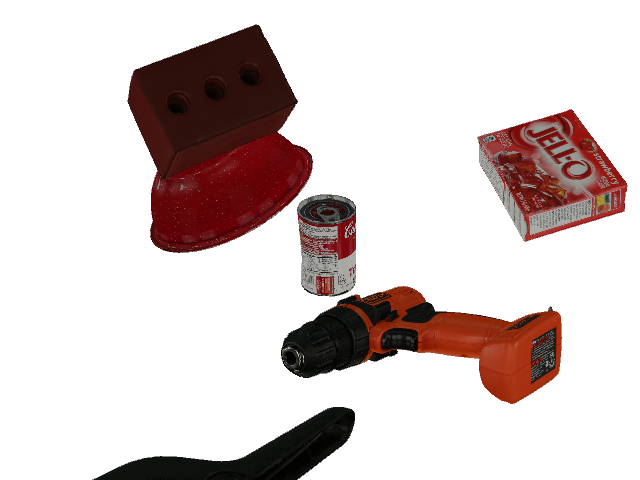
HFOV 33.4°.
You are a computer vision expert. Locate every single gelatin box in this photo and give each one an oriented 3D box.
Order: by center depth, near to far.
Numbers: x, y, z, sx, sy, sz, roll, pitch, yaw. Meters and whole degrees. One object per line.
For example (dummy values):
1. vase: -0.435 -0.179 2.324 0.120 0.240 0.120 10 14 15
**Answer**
1. gelatin box: 0.158 -0.047 0.735 0.073 0.030 0.089 -16 46 -4

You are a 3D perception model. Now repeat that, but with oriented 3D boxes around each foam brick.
1. foam brick: -0.062 -0.077 0.600 0.078 0.053 0.051 -25 -5 -17

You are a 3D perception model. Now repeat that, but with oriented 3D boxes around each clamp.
1. clamp: -0.047 0.139 0.572 0.209 0.036 0.165 0 19 -13

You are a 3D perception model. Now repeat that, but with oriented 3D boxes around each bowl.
1. bowl: -0.091 -0.059 0.943 0.162 0.055 0.162 -21 29 12

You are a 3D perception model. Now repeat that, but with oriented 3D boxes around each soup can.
1. soup can: 0.008 0.007 1.249 0.068 0.102 0.068 -1 30 0

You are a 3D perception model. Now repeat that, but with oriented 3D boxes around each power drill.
1. power drill: 0.085 0.082 0.860 0.188 0.057 0.184 9 16 35
